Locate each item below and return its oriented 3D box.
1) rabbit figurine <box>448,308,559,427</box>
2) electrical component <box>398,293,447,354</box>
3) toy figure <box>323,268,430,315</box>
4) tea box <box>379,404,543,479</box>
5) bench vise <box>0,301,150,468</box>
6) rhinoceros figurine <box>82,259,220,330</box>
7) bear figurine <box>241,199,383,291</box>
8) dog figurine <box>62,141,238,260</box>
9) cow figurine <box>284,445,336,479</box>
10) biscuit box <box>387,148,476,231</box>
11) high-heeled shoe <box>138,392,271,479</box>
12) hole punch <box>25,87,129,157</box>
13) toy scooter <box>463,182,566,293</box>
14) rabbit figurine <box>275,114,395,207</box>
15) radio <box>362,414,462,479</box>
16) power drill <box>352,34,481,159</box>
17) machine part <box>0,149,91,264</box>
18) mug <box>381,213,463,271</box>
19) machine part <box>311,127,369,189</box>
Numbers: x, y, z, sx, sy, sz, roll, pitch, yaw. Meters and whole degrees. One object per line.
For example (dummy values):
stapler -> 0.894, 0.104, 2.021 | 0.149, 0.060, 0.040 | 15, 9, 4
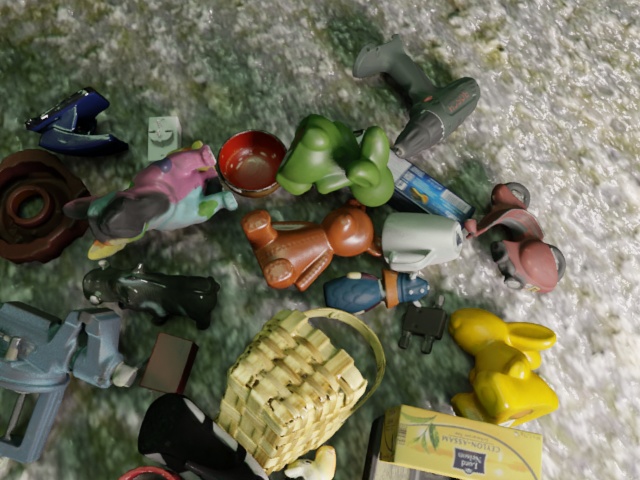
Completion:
rabbit figurine -> 0.252, 0.165, 0.754 | 0.162, 0.121, 0.173 | -14, 51, -11
electrical component -> 0.153, 0.121, 0.799 | 0.063, 0.021, 0.094 | 9, 67, 30
toy figure -> 0.083, 0.074, 0.801 | 0.155, 0.064, 0.058 | -7, 48, -2
tea box -> 0.164, 0.250, 0.646 | 0.170, 0.098, 0.068 | 14, 68, -1
bench vise -> -0.361, 0.193, 0.708 | 0.224, 0.129, 0.240 | 21, 89, -5
rhinoceros figurine -> -0.236, 0.077, 0.757 | 0.190, 0.112, 0.073 | 7, 72, 6
bear figurine -> -0.002, -0.002, 0.796 | 0.196, 0.132, 0.120 | -21, 71, -5
dog figurine -> -0.244, -0.057, 0.776 | 0.219, 0.192, 0.108 | -25, 109, -14
cow figurine -> -0.031, 0.346, 0.690 | 0.098, 0.068, 0.167 | 9, 67, 7
biscuit box -> 0.146, -0.077, 0.866 | 0.203, 0.062, 0.059 | 38, 71, 11
high-heeled shoe -> -0.135, 0.267, 0.666 | 0.145, 0.249, 0.086 | 39, 76, -24
hole punch -> -0.373, -0.165, 0.842 | 0.116, 0.142, 0.092 | -30, 98, -3
toy scooter -> 0.288, 0.003, 0.819 | 0.135, 0.075, 0.184 | -14, 77, -29
rabbit figurine -> 0.043, -0.114, 0.787 | 0.170, 0.159, 0.121 | 27, 72, -14
radio -> 0.115, 0.353, 0.688 | 0.131, 0.073, 0.229 | 13, 68, 2
power drill -> 0.150, -0.249, 0.907 | 0.232, 0.086, 0.207 | -32, 65, -29
machine part -> -0.443, -0.049, 0.826 | 0.179, 0.056, 0.179 | 1, 70, -3
mug -> 0.151, 0.004, 0.795 | 0.107, 0.080, 0.109 | -2, 30, 29
machine part -> 0.024, -0.137, 0.883 | 0.139, 0.084, 0.039 | -39, 108, -7
